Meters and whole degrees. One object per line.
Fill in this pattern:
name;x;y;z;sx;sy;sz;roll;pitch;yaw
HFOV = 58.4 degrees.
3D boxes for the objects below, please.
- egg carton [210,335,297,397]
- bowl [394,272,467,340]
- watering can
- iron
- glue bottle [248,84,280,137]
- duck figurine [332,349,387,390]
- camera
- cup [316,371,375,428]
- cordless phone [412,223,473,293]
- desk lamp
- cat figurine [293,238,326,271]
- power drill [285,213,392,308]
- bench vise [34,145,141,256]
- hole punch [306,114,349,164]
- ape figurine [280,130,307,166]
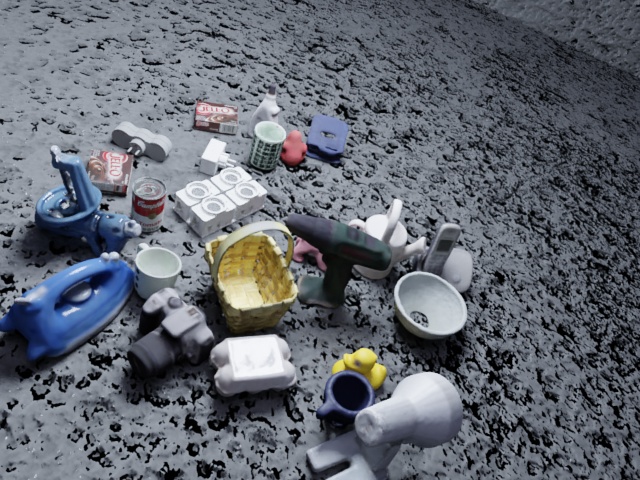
egg carton;-0.121;0.229;1.039;0.151;0.069;0.107;-2;49;-23
bowl;0.228;0.155;1.242;0.167;0.074;0.167;11;45;-11
watering can;0.151;-0.008;1.283;0.173;0.194;0.101;6;46;-15
iron;-0.422;0.087;1.006;0.118;0.141;0.259;36;46;15
glue bottle;-0.137;-0.331;1.494;0.078;0.173;0.037;33;45;11
duck figurine;0.083;0.242;1.094;0.105;0.086;0.077;10;45;-12
camera;-0.278;0.168;1.014;0.143;0.101;0.137;40;47;18
cup;0.032;0.299;1.014;0.118;0.095;0.091;-22;59;-36
cordless phone;0.297;0.038;1.302;0.148;0.185;0.094;1;48;-20
desk lamp;0.108;0.320;0.938;0.204;0.213;0.117;-13;54;-31
cat figurine;0.012;0.005;1.271;0.128;0.117;0.067;18;44;-4
power drill;0.020;0.044;1.171;0.230;0.208;0.075;10;45;-12
bench vise;-0.443;-0.078;1.100;0.208;0.219;0.121;8;46;-13
hole punch;0.020;-0.275;1.561;0.109;0.091;0.101;15;44;-7
ape figurine;-0.069;-0.247;1.499;0.078;0.092;0.076;13;45;-9
